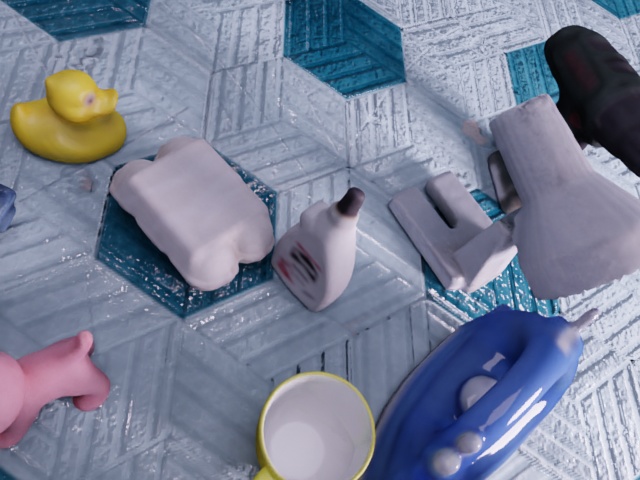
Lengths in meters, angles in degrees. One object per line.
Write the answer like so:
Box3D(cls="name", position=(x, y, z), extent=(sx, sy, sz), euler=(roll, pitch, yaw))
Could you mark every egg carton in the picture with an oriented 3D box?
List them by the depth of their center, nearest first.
Box3D(cls="egg carton", position=(-0.117, -0.027, 0.542), extent=(0.150, 0.069, 0.107), euler=(46, 59, 9))

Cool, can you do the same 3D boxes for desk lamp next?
Box3D(cls="desk lamp", position=(0.190, -0.024, 0.557), extent=(0.118, 0.213, 0.203), euler=(-26, 73, -28))

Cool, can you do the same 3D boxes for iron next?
Box3D(cls="iron", position=(0.137, 0.147, 0.489), extent=(0.259, 0.141, 0.118), euler=(-35, 77, -30))

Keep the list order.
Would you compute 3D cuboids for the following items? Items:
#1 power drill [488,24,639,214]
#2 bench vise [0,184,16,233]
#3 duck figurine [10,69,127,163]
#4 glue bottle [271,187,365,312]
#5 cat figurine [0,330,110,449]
Box3D(cls="power drill", position=(0.280, -0.111, 0.637), extent=(0.076, 0.208, 0.229), euler=(2, 62, -17))
Box3D(cls="bench vise", position=(-0.344, -0.081, 0.408), extent=(0.208, 0.219, 0.121), euler=(4, 61, -16))
Box3D(cls="duck figurine", position=(-0.240, -0.125, 0.546), extent=(0.105, 0.086, 0.077), euler=(-2, 63, -19))
Box3D(cls="glue bottle", position=(0.005, 0.002, 0.505), extent=(0.078, 0.173, 0.037), euler=(45, 59, 9))
Box3D(cls="cat figurine", position=(-0.220, 0.102, 0.409), extent=(0.128, 0.117, 0.067), euler=(-25, 72, -28))
